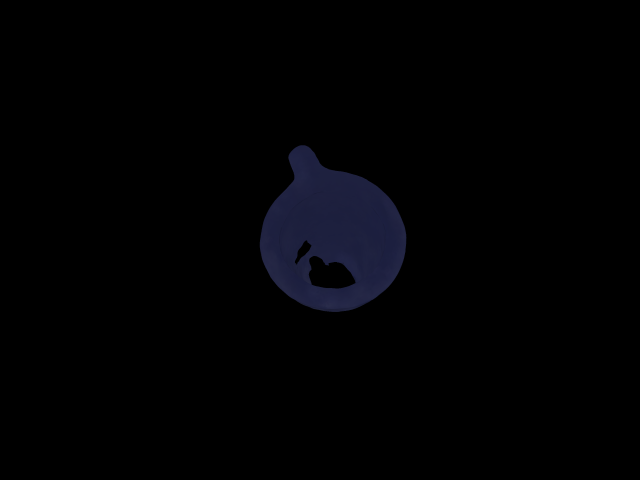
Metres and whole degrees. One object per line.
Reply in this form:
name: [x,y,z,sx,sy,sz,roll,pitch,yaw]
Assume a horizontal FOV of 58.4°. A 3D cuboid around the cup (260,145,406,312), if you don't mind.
cup: [0.004,0.001,0.400,0.092,0.095,0.117,-19,70,-7]
